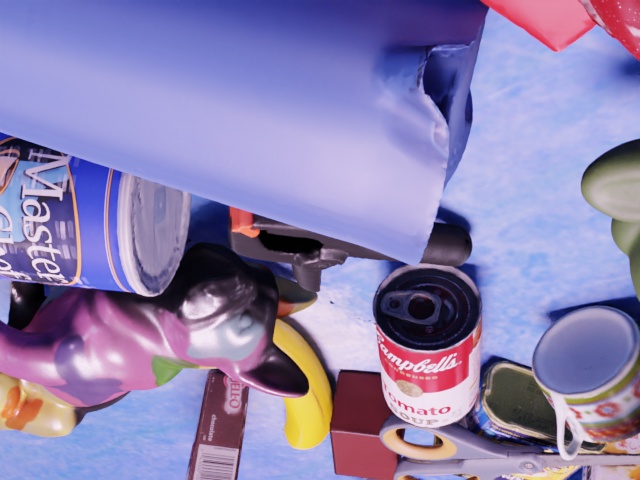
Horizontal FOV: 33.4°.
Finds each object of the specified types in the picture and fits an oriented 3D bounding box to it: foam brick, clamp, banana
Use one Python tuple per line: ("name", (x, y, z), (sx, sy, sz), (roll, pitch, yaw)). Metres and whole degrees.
("foam brick", (0.037, 0.143, 0.813), (0.051, 0.053, 0.078), (6, 142, 9))
("clamp", (-0.004, 0.001, 0.615), (0.120, 0.039, 0.171), (-22, 154, 36))
("banana", (-0.021, 0.110, 0.806), (0.070, 0.037, 0.197), (25, 151, 37))

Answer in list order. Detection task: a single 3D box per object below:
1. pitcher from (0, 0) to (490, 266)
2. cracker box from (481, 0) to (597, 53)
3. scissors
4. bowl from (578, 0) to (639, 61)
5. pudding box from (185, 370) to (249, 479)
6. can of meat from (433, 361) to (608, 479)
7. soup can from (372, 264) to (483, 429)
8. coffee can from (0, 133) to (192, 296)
("pitcher", (-0.049, -0.079, 0.499), (0.243, 0.145, 0.149), (15, 132, 3))
("cracker box", (0.097, -0.182, 0.353), (0.164, 0.072, 0.214), (30, 141, -20))
("scissors", (0.125, 0.138, 0.720), (0.202, 0.016, 0.096), (-21, 124, 36))
("bowl", (0.151, -0.094, 0.336), (0.162, 0.055, 0.162), (11, 141, 8))
("pudding box", (-0.081, 0.172, 0.839), (0.039, 0.113, 0.090), (10, 144, -1))
("can of meat", (0.145, 0.138, 0.772), (0.102, 0.057, 0.084), (19, 141, -8))
("soup can", (0.071, 0.070, 0.696), (0.068, 0.068, 0.102), (5, 143, 11))
("coffee can", (-0.155, -0.025, 0.609), (0.140, 0.102, 0.103), (5, 143, 11))
